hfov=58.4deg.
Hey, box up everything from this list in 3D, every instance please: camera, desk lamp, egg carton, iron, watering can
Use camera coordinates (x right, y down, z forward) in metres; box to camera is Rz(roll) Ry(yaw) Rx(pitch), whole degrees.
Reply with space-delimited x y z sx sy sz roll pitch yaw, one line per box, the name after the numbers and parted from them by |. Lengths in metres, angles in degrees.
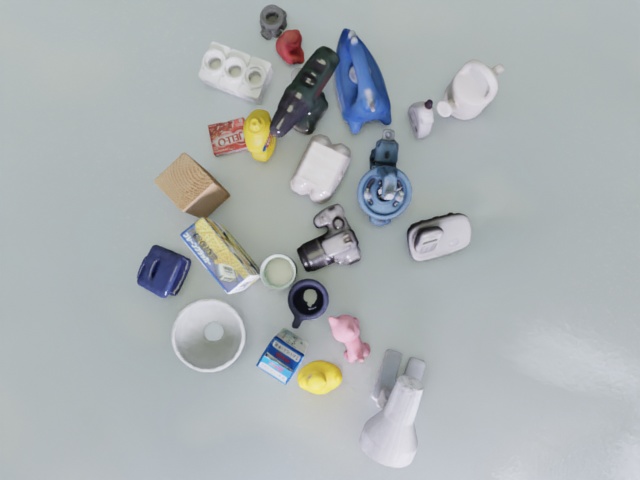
0.012 0.005 1.307 0.137 0.101 0.143 -24 87 -1 | camera
0.163 0.357 1.234 0.118 0.213 0.203 17 88 2 | desk lamp
0.003 -0.164 1.330 0.107 0.069 0.150 25 88 2 | egg carton
0.089 -0.385 1.304 0.118 0.141 0.258 -15 87 0 | iron
0.338 -0.335 1.273 0.101 0.194 0.173 31 88 2 | watering can

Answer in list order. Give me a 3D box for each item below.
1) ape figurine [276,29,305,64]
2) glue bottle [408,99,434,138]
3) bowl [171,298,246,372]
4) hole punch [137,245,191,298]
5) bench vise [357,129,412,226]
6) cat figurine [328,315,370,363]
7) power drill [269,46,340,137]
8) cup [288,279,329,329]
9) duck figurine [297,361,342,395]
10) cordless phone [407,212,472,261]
-0.067 -0.458 1.333 0.076 0.092 0.078 26 88 2 | ape figurine
0.232 -0.283 1.282 0.037 0.173 0.078 -16 87 0 | glue bottle
-0.249 0.214 1.313 0.167 0.074 0.167 0 87 1 | bowl
-0.364 0.073 1.312 0.101 0.091 0.109 23 88 2 | hole punch
0.134 -0.141 1.253 0.121 0.219 0.207 -13 87 0 | bench vise
0.067 0.219 1.288 0.067 0.117 0.128 -26 87 0 | cat figurine
-0.034 -0.306 1.268 0.075 0.208 0.230 30 88 2 | power drill
-0.031 0.146 1.304 0.091 0.095 0.118 25 88 2 | cup
-0.001 0.318 1.300 0.104 0.086 0.077 -4 87 0 | duck figurine
0.271 -0.012 1.264 0.147 0.185 0.094 -19 87 0 | cordless phone
